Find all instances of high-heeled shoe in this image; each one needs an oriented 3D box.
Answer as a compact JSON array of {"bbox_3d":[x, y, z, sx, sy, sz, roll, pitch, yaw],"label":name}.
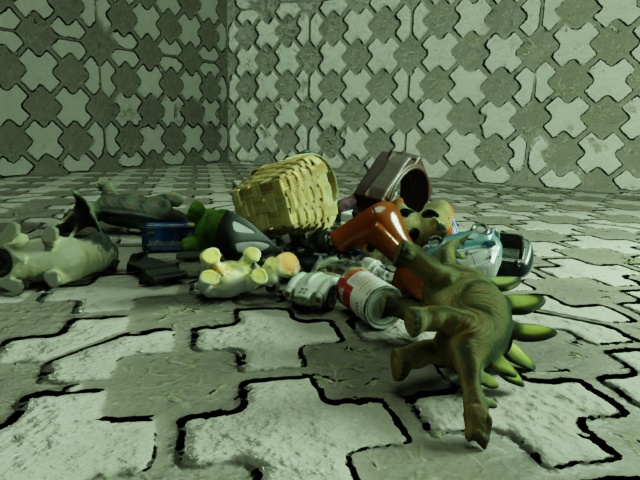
[{"bbox_3d":[-0.076,0.005,0.986,0.249,0.145,0.086,-10,18,-36],"label":"high-heeled shoe"}]

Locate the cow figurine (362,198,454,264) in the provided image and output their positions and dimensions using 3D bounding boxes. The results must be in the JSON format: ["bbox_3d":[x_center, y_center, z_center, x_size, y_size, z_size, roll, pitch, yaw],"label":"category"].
[{"bbox_3d":[0.172,-0.017,1.048,0.195,0.085,0.127,-29,47,0],"label":"cow figurine"}]

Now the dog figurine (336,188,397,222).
[{"bbox_3d":[0.072,-0.088,1.387,0.219,0.191,0.108,20,23,11],"label":"dog figurine"}]

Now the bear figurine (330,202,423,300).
[{"bbox_3d":[0.129,0.036,0.933,0.132,0.196,0.120,-35,-11,26],"label":"bear figurine"}]

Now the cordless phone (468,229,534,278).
[{"bbox_3d":[0.378,0.028,1.142,0.147,0.088,0.184,7,2,25],"label":"cordless phone"}]

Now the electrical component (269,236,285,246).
[{"bbox_3d":[-0.131,0.000,1.254,0.078,0.045,0.102,-24,-8,35],"label":"electrical component"}]

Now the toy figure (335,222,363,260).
[{"bbox_3d":[0.063,-0.001,1.214,0.058,0.064,0.155,-24,26,-18],"label":"toy figure"}]

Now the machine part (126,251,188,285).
[{"bbox_3d":[-0.310,0.054,0.992,0.084,0.039,0.139,-16,22,-40],"label":"machine part"}]

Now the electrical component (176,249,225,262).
[{"bbox_3d":[-0.208,0.047,1.007,0.119,0.047,0.075,-2,12,-12],"label":"electrical component"}]

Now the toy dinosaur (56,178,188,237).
[{"bbox_3d":[-0.464,-0.067,1.367,0.405,0.131,0.192,3,24,-14],"label":"toy dinosaur"}]

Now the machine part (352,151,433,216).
[{"bbox_3d":[0.173,-0.087,1.239,0.087,0.200,0.201,17,64,36],"label":"machine part"}]

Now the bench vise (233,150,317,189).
[{"bbox_3d":[-0.085,-0.103,1.270,0.241,0.223,0.129,1,9,-16],"label":"bench vise"}]

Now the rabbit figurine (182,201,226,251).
[{"bbox_3d":[-0.202,-0.006,1.104,0.159,0.121,0.170,20,-9,-18],"label":"rabbit figurine"}]

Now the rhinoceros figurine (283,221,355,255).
[{"bbox_3d":[-0.002,-0.004,1.159,0.112,0.073,0.191,-24,23,-39],"label":"rhinoceros figurine"}]

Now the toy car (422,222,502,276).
[{"bbox_3d":[0.266,0.041,0.975,0.162,0.109,0.103,-10,36,-11],"label":"toy car"}]

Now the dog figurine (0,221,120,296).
[{"bbox_3d":[-0.478,0.035,0.966,0.172,0.121,0.190,6,-1,7],"label":"dog figurine"}]

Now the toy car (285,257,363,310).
[{"bbox_3d":[0.012,0.069,0.909,0.074,0.056,0.201,7,13,25],"label":"toy car"}]

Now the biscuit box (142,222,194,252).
[{"bbox_3d":[-0.299,-0.008,1.221,0.203,0.059,0.063,-2,13,-14],"label":"biscuit box"}]

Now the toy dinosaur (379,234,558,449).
[{"bbox_3d":[0.182,0.082,0.698,0.199,0.105,0.472,16,28,-3],"label":"toy dinosaur"}]

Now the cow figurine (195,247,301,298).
[{"bbox_3d":[-0.120,0.062,0.893,0.167,0.068,0.098,-1,-31,-18],"label":"cow figurine"}]
